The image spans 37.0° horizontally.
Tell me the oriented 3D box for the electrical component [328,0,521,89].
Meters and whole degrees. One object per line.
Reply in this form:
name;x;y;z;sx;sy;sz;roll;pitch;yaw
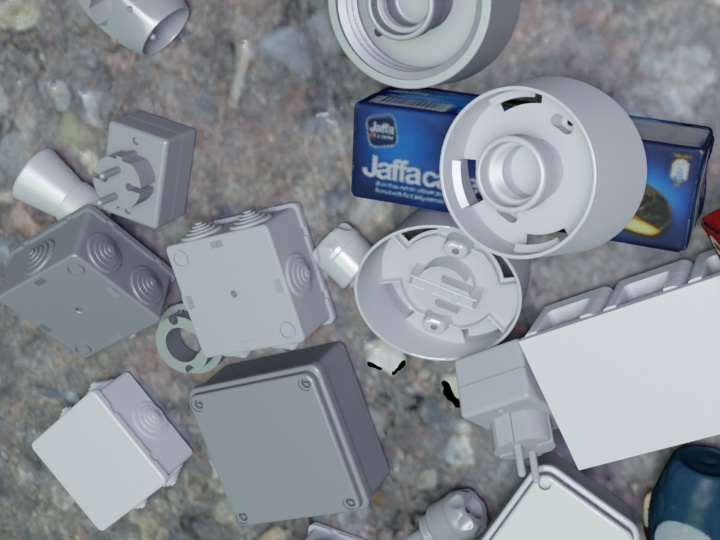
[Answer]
electrical component;0.033;-0.156;0.621;0.108;0.060;0.108;8;111;21

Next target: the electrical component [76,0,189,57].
electrical component;-0.147;-0.190;0.690;0.077;0.043;0.079;44;143;3

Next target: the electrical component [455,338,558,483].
electrical component;0.099;0.092;0.662;0.047;0.066;0.076;-23;57;29

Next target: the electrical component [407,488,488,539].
electrical component;0.058;0.177;0.747;0.061;0.035;0.035;-37;91;33

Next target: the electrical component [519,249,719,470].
electrical component;0.184;0.047;0.628;0.150;0.062;0.089;-22;99;28

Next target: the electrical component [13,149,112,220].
electrical component;-0.212;-0.052;0.779;0.065;0.044;0.044;35;119;3

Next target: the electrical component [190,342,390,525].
electrical component;-0.049;0.117;0.759;0.109;0.056;0.108;-14;102;27

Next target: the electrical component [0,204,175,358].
electrical component;-0.195;0.011;0.767;0.100;0.048;0.100;-25;130;29

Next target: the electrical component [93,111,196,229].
electrical component;-0.154;-0.064;0.728;0.047;0.077;0.065;20;115;16

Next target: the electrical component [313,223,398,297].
electrical component;0.000;0.000;0.708;0.061;0.035;0.035;44;120;1

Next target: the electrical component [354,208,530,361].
electrical component;0.054;0.007;0.666;0.099;0.064;0.099;12;122;19

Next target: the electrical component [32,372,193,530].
electrical component;-0.190;0.139;0.833;0.100;0.048;0.099;-39;90;30

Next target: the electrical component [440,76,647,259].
electrical component;0.095;-0.053;0.575;0.099;0.064;0.099;8;104;34

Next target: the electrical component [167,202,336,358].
electrical component;-0.075;0.009;0.736;0.100;0.048;0.099;-11;104;27

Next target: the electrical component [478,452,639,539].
electrical component;0.118;0.185;0.691;0.078;0.057;0.113;35;100;9

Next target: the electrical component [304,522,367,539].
electrical component;-0.010;0.247;0.794;0.100;0.048;0.099;15;114;18
